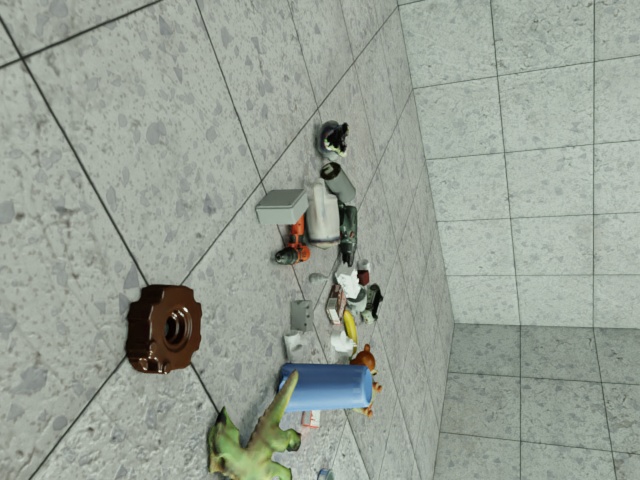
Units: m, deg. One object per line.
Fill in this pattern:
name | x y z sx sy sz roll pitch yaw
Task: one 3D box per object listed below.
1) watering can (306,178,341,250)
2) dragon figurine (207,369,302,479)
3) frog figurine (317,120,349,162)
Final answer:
watering can | 0.005 -0.080 1.583 0.104 0.224 0.349 -6 4 4
dragon figurine | -0.160 0.463 1.191 0.121 0.420 0.238 -10 -38 29
frog figurine | 0.039 -0.342 1.784 0.123 0.136 0.160 -18 9 -11
